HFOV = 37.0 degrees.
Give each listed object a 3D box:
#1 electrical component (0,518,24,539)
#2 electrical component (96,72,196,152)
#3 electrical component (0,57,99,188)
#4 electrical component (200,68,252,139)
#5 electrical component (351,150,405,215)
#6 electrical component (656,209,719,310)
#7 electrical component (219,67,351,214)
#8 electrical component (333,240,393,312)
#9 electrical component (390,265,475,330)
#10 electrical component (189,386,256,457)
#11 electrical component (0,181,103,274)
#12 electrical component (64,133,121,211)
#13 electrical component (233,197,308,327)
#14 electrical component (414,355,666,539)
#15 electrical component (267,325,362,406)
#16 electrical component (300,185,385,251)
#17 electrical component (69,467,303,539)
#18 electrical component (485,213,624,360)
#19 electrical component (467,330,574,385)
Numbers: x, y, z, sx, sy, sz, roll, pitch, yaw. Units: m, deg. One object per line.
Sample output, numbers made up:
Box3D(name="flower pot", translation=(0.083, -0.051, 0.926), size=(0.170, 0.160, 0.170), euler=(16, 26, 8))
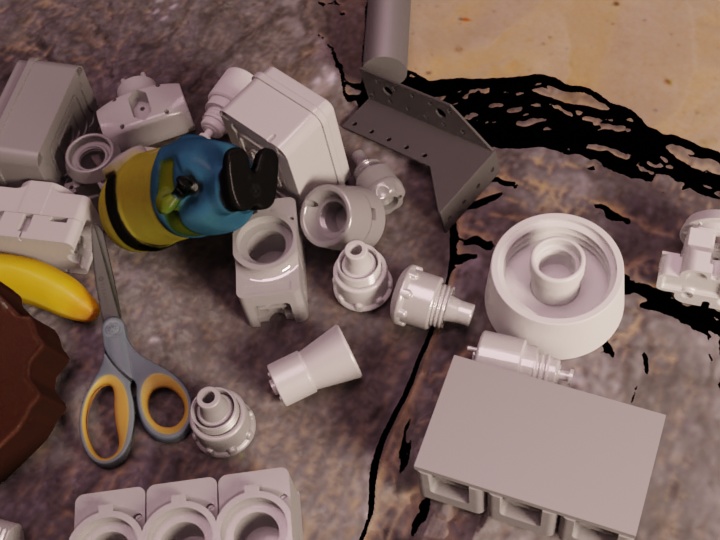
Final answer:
Box3D(name="electrical component", translation=(-0.273, 0.195, 0.765), size=(0.081, 0.043, 0.043), euler=(10, 61, 13))
Box3D(name="electrical component", translation=(-0.196, -0.147, 0.965), size=(0.077, 0.043, 0.079), euler=(-20, 58, -5))
Box3D(name="electrical component", translation=(-0.279, -0.120, 0.938), size=(0.057, 0.078, 0.113), euler=(9, 60, 9))
Box3D(name="electrical component", translation=(-0.118, -0.144, 0.955), size=(0.040, 0.040, 0.078), euler=(22, 64, 19))
Box3D(name="electrical component", translation=(0.011, -0.077, 0.902), size=(0.035, 0.035, 0.061), euler=(-26, 57, -9))
Box3D(name="electrical component", translation=(0.269, -0.009, 0.816), size=(0.078, 0.058, 0.057), euler=(11, 64, 13))
Box3D(name="electrical component", translation=(-0.058, -0.101, 0.879), size=(0.078, 0.113, 0.057), euler=(35, 71, 24))
Box3D(name="electrical component", translation=(0.000, 0.000, 0.840), size=(0.048, 0.062, 0.048), euler=(-3, 59, 5))
Box3D(name="electrical component", translation=(0.057, 0.026, 0.829), size=(0.062, 0.048, 0.048), euler=(18, 62, 10))
Box3D(name="electrical component", translation=(-0.104, 0.106, 0.788), size=(0.048, 0.062, 0.048), euler=(-3, 58, 5))
Box3D(name="electrical component", translation=(-0.268, -0.037, 0.902), size=(0.089, 0.050, 0.055), euler=(7, 60, 10))
Box3D(name="electrical component", translation=(-0.224, -0.084, 0.922), size=(0.066, 0.055, 0.048), euler=(-18, 58, -4))
Box3D(name="electrical component", translation=(-0.071, -0.009, 0.858), size=(0.050, 0.055, 0.089), euler=(-7, 58, 3))
Box3D(name="electrical component", translation=(0.124, 0.130, 0.746), size=(0.150, 0.061, 0.089), euler=(15, 62, 15))
Box3D(name="electrical component", translation=(-0.037, 0.075, 0.812), size=(0.065, 0.044, 0.044), euler=(-26, 59, -3))
Box3D(name="electrical component", translation=(-0.015, -0.042, 0.862), size=(0.055, 0.047, 0.055), euler=(-1, 88, 32))
Box3D(name="electrical component", translation=(-0.116, 0.194, 0.736), size=(0.150, 0.061, 0.089), euler=(-8, 58, 2))
Box3D(name="electrical component", translation=(0.149, 0.007, 0.818), size=(0.108, 0.060, 0.108), euler=(-3, 58, 5))
Box3D(name="electrical component", translation=(0.118, 0.071, 0.795), size=(0.078, 0.040, 0.040), euler=(12, 61, 14))
